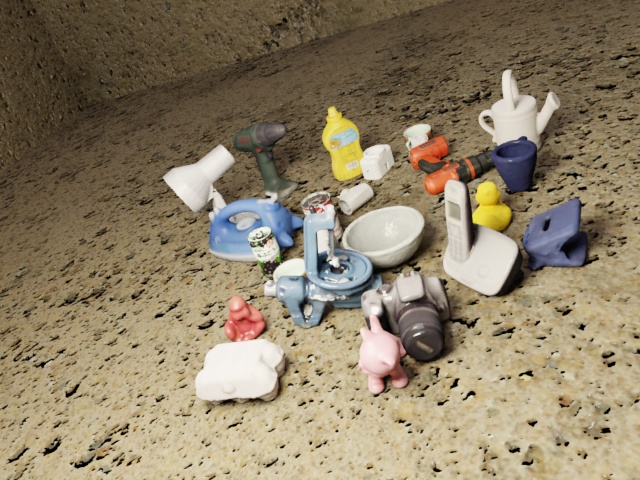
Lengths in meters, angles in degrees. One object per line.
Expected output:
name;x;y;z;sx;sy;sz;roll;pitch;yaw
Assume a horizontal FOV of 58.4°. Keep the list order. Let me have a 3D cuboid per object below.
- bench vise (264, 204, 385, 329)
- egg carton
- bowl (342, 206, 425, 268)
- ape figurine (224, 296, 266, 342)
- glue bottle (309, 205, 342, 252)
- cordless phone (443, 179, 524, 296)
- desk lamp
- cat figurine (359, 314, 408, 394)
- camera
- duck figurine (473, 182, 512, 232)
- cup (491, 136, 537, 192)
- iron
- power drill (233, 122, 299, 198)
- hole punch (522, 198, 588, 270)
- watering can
bench vise;-0.005;0.052;1.011;0.207;0.220;0.121;-25;31;-6
egg carton;-0.134;0.225;0.963;0.150;0.069;0.107;-10;32;18
bowl;0.133;0.006;1.144;0.167;0.075;0.167;-15;31;10
ape figurine;-0.146;0.146;1.075;0.077;0.092;0.076;-13;31;14
glue bottle;0.010;0.004;1.124;0.037;0.173;0.078;-9;33;20
cordless phone;0.266;-0.007;0.973;0.094;0.185;0.147;-33;32;-19
desk lamp;-0.262;-0.120;1.450;0.203;0.214;0.117;-29;31;-13
cat figurine;0.091;0.167;0.870;0.067;0.118;0.127;-15;31;10
camera;0.141;0.124;0.924;0.143;0.101;0.136;-15;31;9
duck figurine;0.335;-0.071;1.131;0.077;0.086;0.104;-8;33;21
cup;0.419;-0.159;1.211;0.091;0.095;0.118;4;39;36
iron;-0.176;-0.035;1.332;0.257;0.142;0.119;-6;34;24
power drill;-0.137;-0.222;1.541;0.228;0.209;0.076;14;45;44
hole punch;0.403;-0.012;0.990;0.100;0.091;0.109;-2;35;29
watering can;0.454;-0.297;1.312;0.172;0.194;0.101;-14;31;12
